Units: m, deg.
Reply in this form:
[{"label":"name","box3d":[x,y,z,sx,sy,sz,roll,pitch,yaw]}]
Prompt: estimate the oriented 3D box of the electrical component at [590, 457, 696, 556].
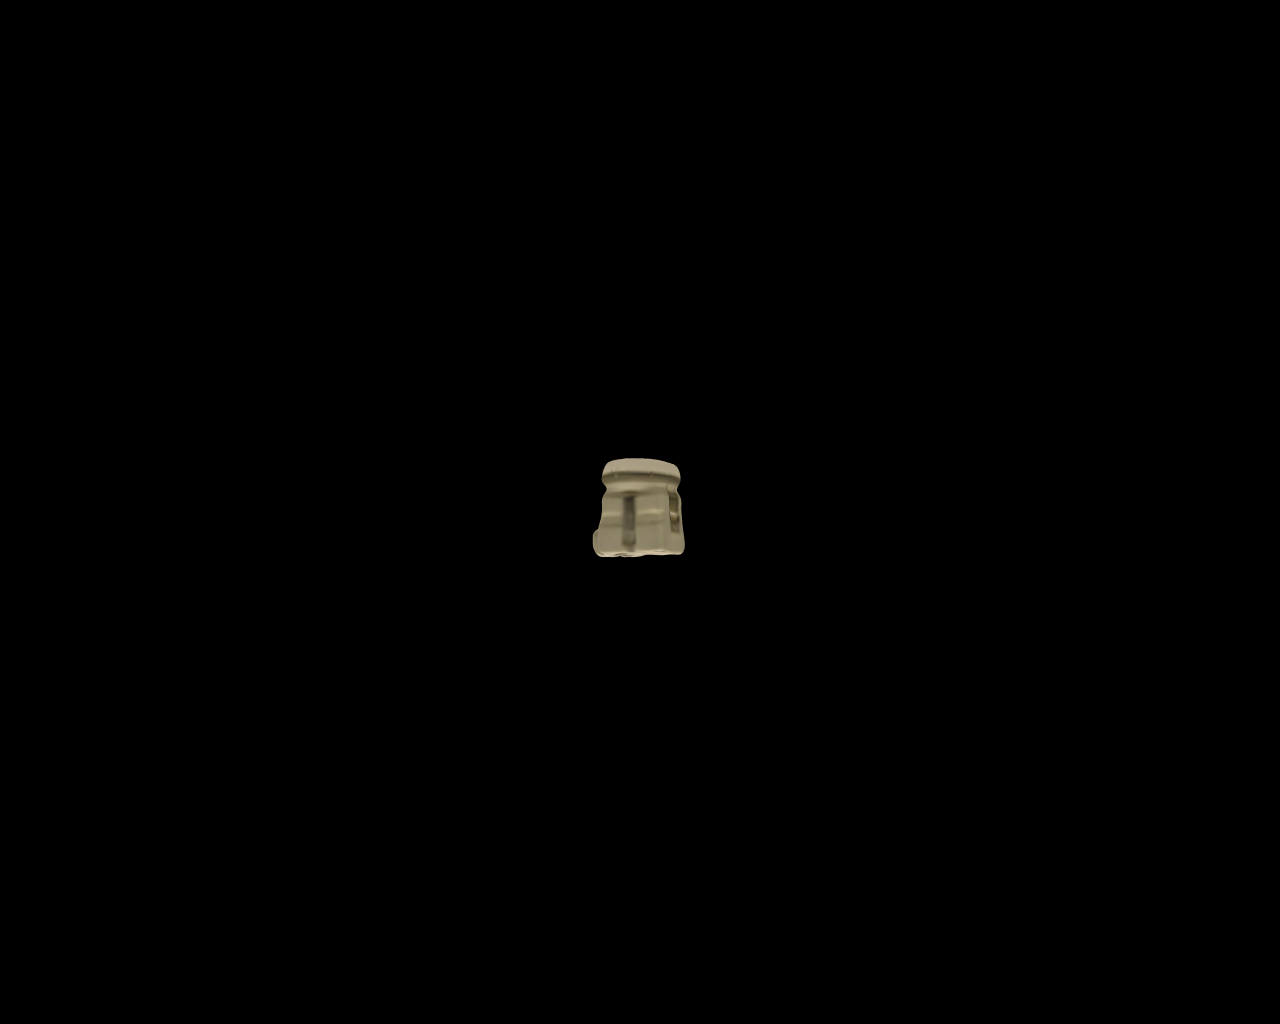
[{"label":"electrical component","box3d":[0.001,-0.003,0.650,0.066,0.055,0.048,-3,-7,22]}]
